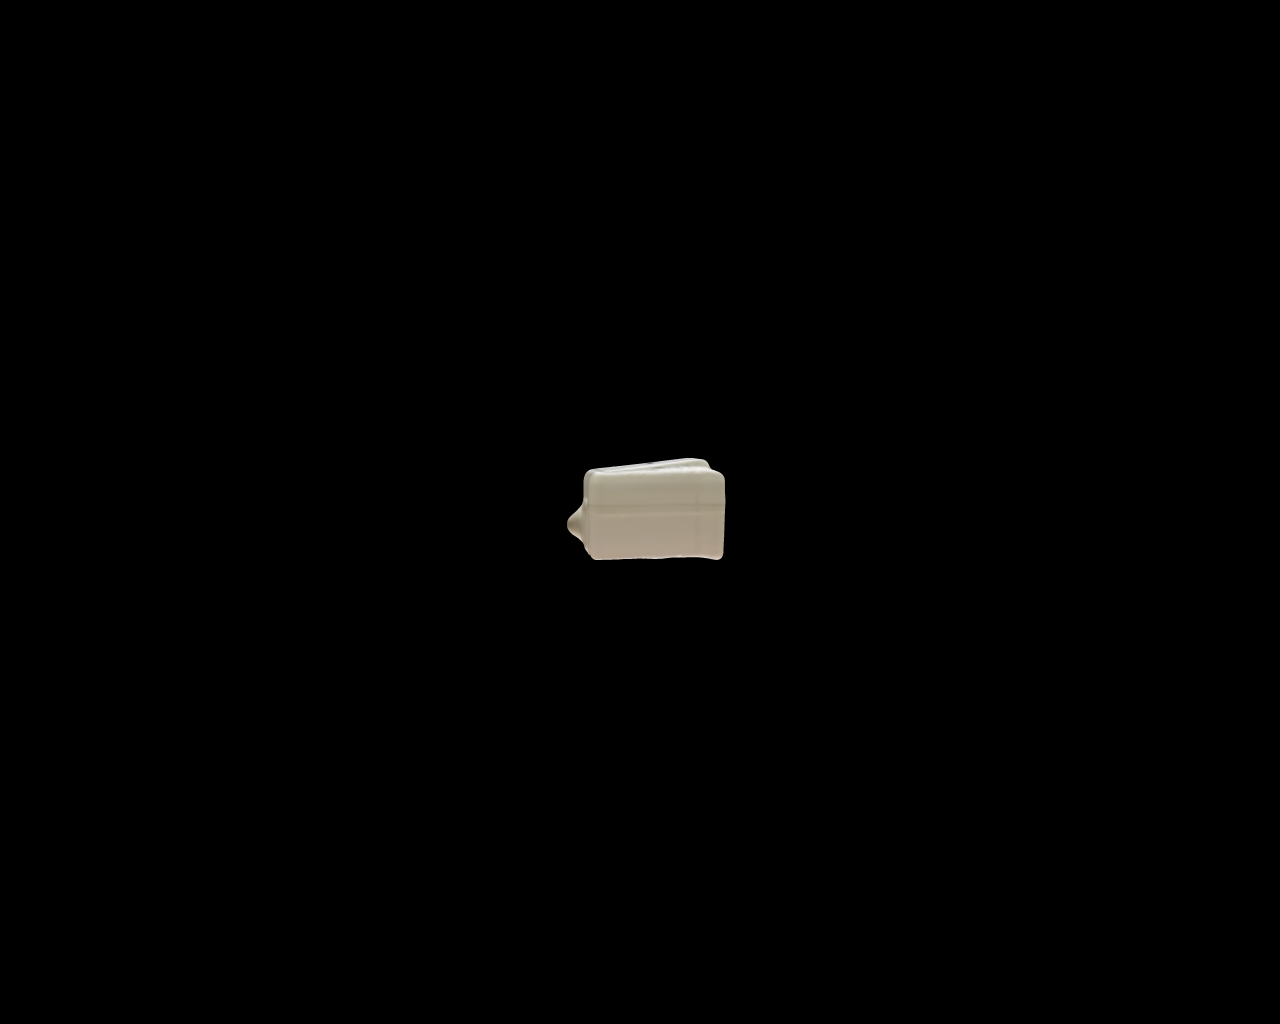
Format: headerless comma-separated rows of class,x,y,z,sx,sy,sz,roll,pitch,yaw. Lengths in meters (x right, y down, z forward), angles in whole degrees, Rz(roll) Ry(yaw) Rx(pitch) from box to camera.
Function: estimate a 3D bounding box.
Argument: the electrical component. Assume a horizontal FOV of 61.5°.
electrical component,0.001,-0.003,0.650,0.096,0.061,0.062,0,4,-7
